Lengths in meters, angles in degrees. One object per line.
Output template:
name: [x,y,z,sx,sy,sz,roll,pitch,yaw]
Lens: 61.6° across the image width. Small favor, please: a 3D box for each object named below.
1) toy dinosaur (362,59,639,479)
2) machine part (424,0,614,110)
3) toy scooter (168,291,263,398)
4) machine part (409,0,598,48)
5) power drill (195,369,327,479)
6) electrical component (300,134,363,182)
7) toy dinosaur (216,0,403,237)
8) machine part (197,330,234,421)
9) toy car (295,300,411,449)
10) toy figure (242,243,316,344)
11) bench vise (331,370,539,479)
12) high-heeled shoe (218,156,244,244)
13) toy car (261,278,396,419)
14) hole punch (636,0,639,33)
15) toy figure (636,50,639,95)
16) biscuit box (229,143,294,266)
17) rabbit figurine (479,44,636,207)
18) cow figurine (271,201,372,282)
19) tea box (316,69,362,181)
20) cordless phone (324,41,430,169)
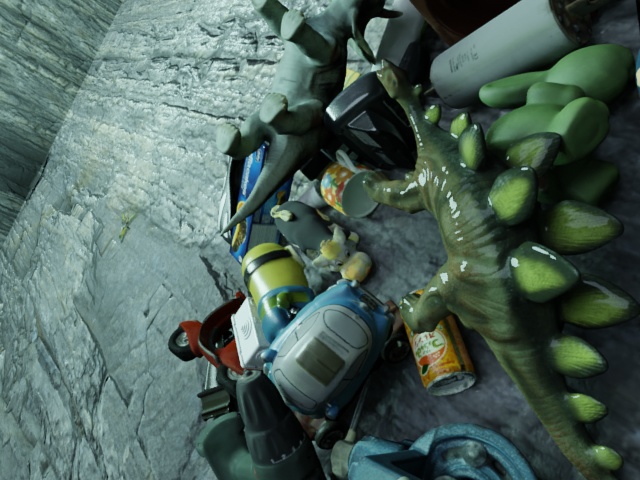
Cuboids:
toy dinosaur: [0.161,0.031,0.480,0.198,0.105,0.471,-39,72,59]
machine part: [0.213,-0.218,0.619,0.243,0.079,0.079,-18,56,53]
toy scooter: [-0.127,0.148,0.801,0.184,0.075,0.135,26,62,27]
machine part: [0.209,-0.314,0.603,0.201,0.201,0.087,-11,60,45]
power drill: [-0.068,0.249,0.625,0.207,0.086,0.232,-21,98,50]
electrical component: [0.025,-0.132,0.791,0.119,0.074,0.048,-45,41,1]
toy dinosaur: [-0.019,-0.193,0.716,0.131,0.192,0.404,29,102,39]
machine part: [-0.161,0.209,0.848,0.084,0.039,0.139,-31,50,40]
toy car: [0.032,0.159,0.655,0.202,0.053,0.089,-55,38,12]
toy figure: [-0.050,0.076,0.704,0.082,0.089,0.180,-53,36,31]
bench vise: [0.083,0.200,0.445,0.224,0.240,0.129,19,80,35]
high-heeled shoe: [-0.120,-0.114,0.925,0.145,0.086,0.248,-110,37,-68]
toy car: [0.007,0.124,0.573,0.109,0.103,0.161,41,100,5]
hole punch: [0.342,-0.259,0.505,0.092,0.115,0.142,-4,66,37]
toy figure: [0.325,-0.119,0.481,0.064,0.057,0.154,-7,60,23]
biscuit box: [-0.091,-0.058,0.844,0.063,0.059,0.202,40,123,50]
rabbit figurine: [0.248,-0.125,0.553,0.170,0.121,0.159,-51,31,-14]
cow figurine: [0.000,-0.003,0.743,0.068,0.098,0.168,-55,40,0]
tea box: [0.013,-0.185,0.851,0.169,0.068,0.098,-58,41,8]
cordless phone: [0.094,-0.197,0.708,0.089,0.146,0.184,13,79,40]
